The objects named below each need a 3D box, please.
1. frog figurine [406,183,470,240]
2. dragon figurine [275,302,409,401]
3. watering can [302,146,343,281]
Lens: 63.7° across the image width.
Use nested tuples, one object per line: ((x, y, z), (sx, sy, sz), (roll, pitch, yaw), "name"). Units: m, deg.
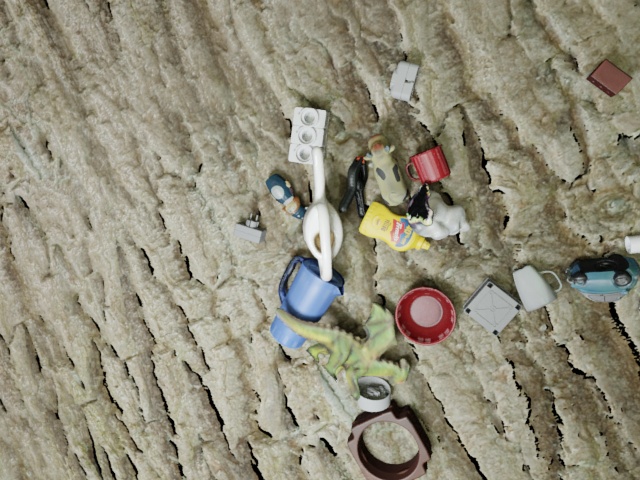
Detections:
((0.310, -0.064, 1.354), (0.158, 0.140, 0.120), (17, -47, -35), "frog figurine")
((0.093, 0.268, 1.403), (0.244, 0.407, 0.122), (-42, 11, -8), "dragon figurine")
((0.004, -0.069, 1.368), (0.104, 0.347, 0.225), (-4, 4, -4), "watering can")
